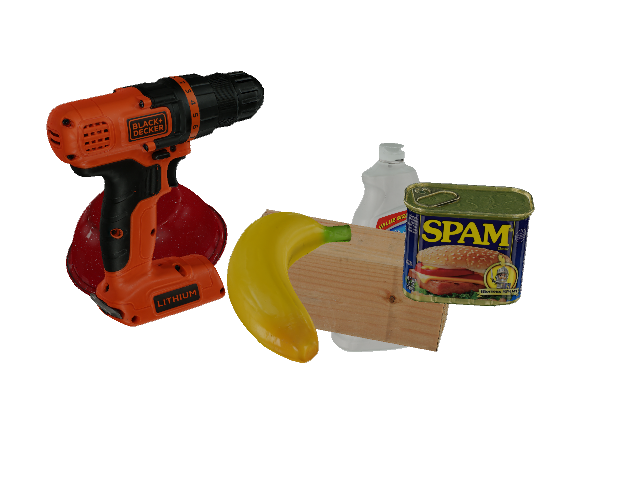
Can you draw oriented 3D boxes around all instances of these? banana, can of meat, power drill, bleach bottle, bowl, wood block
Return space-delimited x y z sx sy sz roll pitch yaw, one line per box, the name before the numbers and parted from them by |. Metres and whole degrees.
banana | -0.024 0.019 0.660 0.070 0.037 0.197 0 22 8
can of meat | 0.116 0.004 0.860 0.102 0.084 0.057 4 25 5
power drill | -0.121 -0.037 0.854 0.184 0.188 0.057 -17 26 -32
bleach bottle | 0.071 0.007 1.301 0.102 0.251 0.068 -2 16 -18
bowl | -0.174 -0.013 1.035 0.162 0.055 0.162 -6 40 5
wood block | 0.029 0.039 1.093 0.206 0.091 0.090 10 22 10
